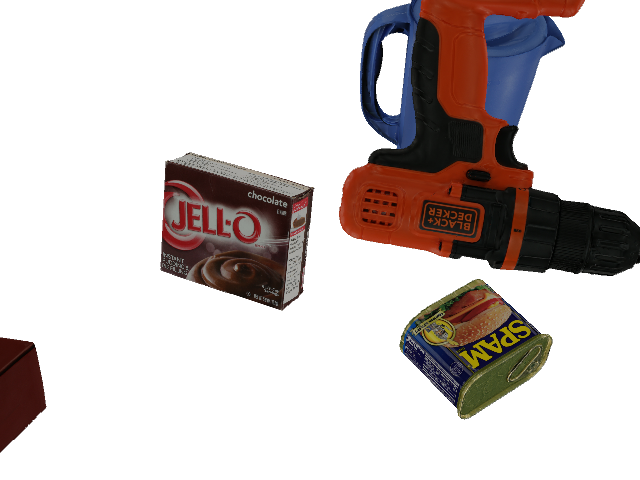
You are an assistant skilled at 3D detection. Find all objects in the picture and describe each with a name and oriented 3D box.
[{"bbox_3d":[0.129,-0.132,1.074,0.144,0.243,0.149,-32,57,-32],"label":"pitcher"},{"bbox_3d":[0.113,-0.076,0.640,0.184,0.188,0.057,9,4,3],"label":"power drill"},{"bbox_3d":[0.131,0.090,0.911,0.102,0.057,0.084,-27,53,-25],"label":"can of meat"},{"bbox_3d":[-0.064,-0.009,0.796,0.114,0.090,0.039,16,25,22],"label":"pudding box"},{"bbox_3d":[-0.224,0.104,0.692,0.053,0.051,0.078,6,29,22],"label":"foam brick"}]
